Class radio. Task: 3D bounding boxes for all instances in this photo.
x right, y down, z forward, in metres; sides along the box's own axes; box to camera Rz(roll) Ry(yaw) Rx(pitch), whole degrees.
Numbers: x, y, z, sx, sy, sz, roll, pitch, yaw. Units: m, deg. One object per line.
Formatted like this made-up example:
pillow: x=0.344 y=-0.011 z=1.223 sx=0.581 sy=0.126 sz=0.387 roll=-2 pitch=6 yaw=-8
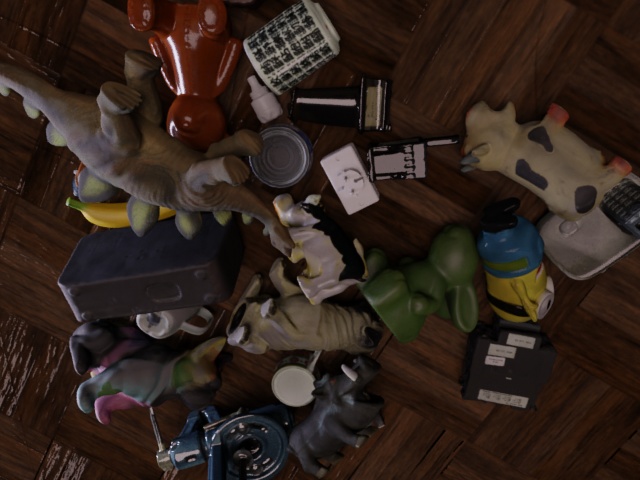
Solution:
radio: x=-0.227 y=0.036 z=0.740 sx=0.230 sy=0.131 sz=0.073 roll=-10 pitch=124 yaw=6

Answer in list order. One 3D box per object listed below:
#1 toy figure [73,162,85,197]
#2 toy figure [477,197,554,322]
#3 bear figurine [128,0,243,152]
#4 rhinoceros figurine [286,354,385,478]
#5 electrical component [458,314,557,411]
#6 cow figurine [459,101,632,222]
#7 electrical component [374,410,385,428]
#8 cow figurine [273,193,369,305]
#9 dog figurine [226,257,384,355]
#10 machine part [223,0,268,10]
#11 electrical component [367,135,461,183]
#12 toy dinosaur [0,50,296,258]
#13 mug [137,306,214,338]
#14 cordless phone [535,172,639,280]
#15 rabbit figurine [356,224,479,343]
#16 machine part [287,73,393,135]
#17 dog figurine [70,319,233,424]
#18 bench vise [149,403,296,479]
toy figure: x=-0.299 y=-0.104 z=0.758 sx=0.154 sy=0.057 sz=0.064 roll=-34 pitch=75 yaw=17
toy figure: x=0.254 y=0.031 z=0.711 sx=0.082 sy=0.089 sz=0.180 roll=-42 pitch=120 yaw=-21
bear figurine: x=-0.164 y=-0.194 z=0.676 sx=0.120 sy=0.132 sz=0.195 roll=7 pitch=103 yaw=2
rhinoceros figurine: x=0.028 y=0.249 z=0.773 sx=0.112 sy=0.073 sz=0.190 roll=43 pitch=108 yaw=21
electrical component: x=0.273 y=0.173 z=0.781 sx=0.115 sy=0.058 sz=0.134 roll=11 pitch=109 yaw=1
cow figurine: x=0.262 y=-0.102 z=0.669 sx=0.195 sy=0.085 sz=0.127 roll=44 pitch=98 yaw=11
electrical component: x=0.056 y=0.287 z=0.841 sx=0.102 sy=0.078 sz=0.045 roll=-30 pitch=74 yaw=10
cow figurine: x=-0.002 y=-0.004 z=0.720 sx=0.098 sy=0.068 sz=0.167 roll=-23 pitch=63 yaw=0
dog figurine: x=-0.024 y=0.134 z=0.790 sx=0.190 sy=0.121 sz=0.172 roll=31 pitch=143 yaw=-22
machine part: x=-0.082 y=-0.371 z=0.644 sx=0.179 sy=0.056 sz=0.179 roll=2 pitch=107 yaw=5
electrical component: x=0.121 y=-0.108 z=0.699 sx=0.119 sy=0.075 sz=0.047 roll=-4 pitch=107 yaw=5
toy dinosaur: x=-0.230 y=-0.112 z=0.639 sx=0.471 sy=0.105 sz=0.198 roll=36 pitch=131 yaw=-2
mug: x=-0.214 y=0.105 z=0.789 sx=0.109 sy=0.107 sz=0.081 roll=40 pitch=109 yaw=-5
cordless phone: x=0.357 y=0.000 z=0.647 sx=0.146 sy=0.184 sz=0.088 roll=-41 pitch=104 yaw=17
rabbit figurine: x=0.153 y=0.059 z=0.730 sx=0.170 sy=0.121 sz=0.159 roll=-38 pitch=104 yaw=1
machine part: x=0.026 y=-0.177 z=0.706 sx=0.139 sy=0.039 sz=0.084 roll=-1 pitch=116 yaw=5
dog figurine: x=-0.249 y=0.182 z=0.820 sx=0.219 sy=0.192 sz=0.108 roll=-17 pitch=145 yaw=-13
bench vise: x=-0.140 y=0.322 z=0.793 sx=0.224 sy=0.241 sz=0.128 roll=-4 pitch=105 yaw=-9
